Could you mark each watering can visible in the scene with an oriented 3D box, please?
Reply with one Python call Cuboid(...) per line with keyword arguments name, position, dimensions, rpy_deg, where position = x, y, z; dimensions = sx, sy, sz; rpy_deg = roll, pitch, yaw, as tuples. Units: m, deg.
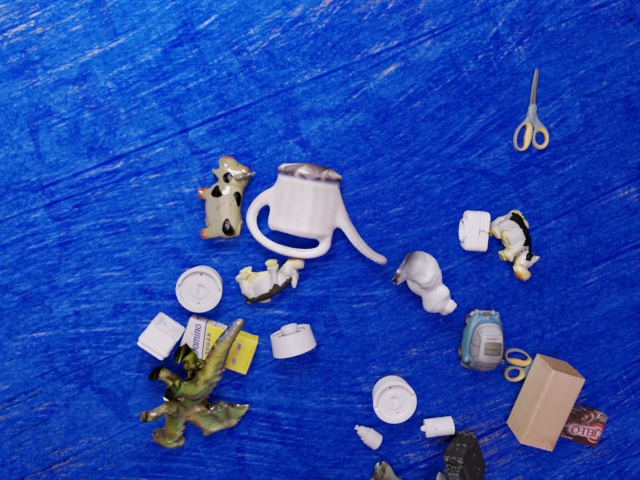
Cuboid(name="watering can", position=(0.004, -0.061, 1.220), dimensions=(0.347, 0.223, 0.104), rpy_deg=(10, 5, -3))

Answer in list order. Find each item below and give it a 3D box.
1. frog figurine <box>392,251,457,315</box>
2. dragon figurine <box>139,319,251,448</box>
Cuboid(name="frog figurine", position=(0.262, 0.103, 1.233), dimensions=(0.160, 0.125, 0.134), rpy_deg=(28, -23, 13))
Cuboid(name="dragon figurine", position=(-0.273, 0.374, 1.253), dimensions=(0.239, 0.408, 0.125), rpy_deg=(47, 10, -35))
